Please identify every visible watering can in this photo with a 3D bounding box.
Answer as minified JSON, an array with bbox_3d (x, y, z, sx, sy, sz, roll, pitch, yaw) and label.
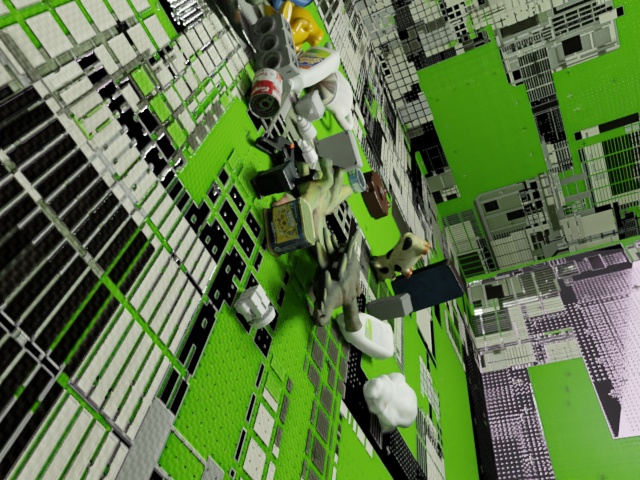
[{"bbox_3d":[0.026,-0.507,1.623,0.223,0.103,0.352,16,56,-65],"label":"watering can"}]

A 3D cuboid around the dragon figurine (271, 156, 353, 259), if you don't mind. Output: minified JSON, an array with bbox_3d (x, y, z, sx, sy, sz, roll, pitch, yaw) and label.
[{"bbox_3d":[0.004,-0.063,1.250,0.407,0.122,0.245,23,69,-62],"label":"dragon figurine"}]

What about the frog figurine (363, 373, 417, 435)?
[{"bbox_3d":[0.170,0.378,1.244,0.140,0.123,0.156,-58,143,-40],"label":"frog figurine"}]
